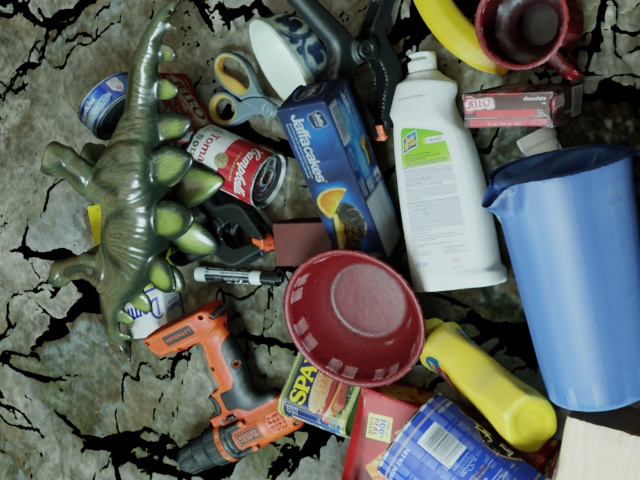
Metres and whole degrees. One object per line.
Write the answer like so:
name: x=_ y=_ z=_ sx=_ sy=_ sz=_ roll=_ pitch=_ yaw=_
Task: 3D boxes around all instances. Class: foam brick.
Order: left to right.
foam brick: x=-0.008 y=0.001 z=1.215 sx=0.078 sy=0.052 sz=0.051 roll=-1 pitch=95 yaw=28

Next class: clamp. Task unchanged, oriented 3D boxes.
clamp: x=-0.119 y=-0.023 z=1.271 sx=0.172 sy=0.039 sz=0.120 roll=4 pitch=102 yaw=39
clamp: x=0.048 y=-0.212 z=1.139 sx=0.036 sy=0.164 sz=0.210 roll=16 pitch=129 yaw=58

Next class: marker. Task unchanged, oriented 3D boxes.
marker: x=-0.097 y=0.044 z=1.288 sx=0.121 sy=0.020 sz=0.020 roll=3 pitch=97 yaw=28

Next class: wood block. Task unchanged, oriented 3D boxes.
wood block: x=0.284 y=0.274 z=1.069 sx=0.090 sy=0.090 sz=0.206 roll=13 pitch=102 yaw=27

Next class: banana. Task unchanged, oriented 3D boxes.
banana: x=0.134 y=-0.253 z=1.117 sx=0.070 sy=0.037 sz=0.198 roll=-24 pitch=85 yaw=29

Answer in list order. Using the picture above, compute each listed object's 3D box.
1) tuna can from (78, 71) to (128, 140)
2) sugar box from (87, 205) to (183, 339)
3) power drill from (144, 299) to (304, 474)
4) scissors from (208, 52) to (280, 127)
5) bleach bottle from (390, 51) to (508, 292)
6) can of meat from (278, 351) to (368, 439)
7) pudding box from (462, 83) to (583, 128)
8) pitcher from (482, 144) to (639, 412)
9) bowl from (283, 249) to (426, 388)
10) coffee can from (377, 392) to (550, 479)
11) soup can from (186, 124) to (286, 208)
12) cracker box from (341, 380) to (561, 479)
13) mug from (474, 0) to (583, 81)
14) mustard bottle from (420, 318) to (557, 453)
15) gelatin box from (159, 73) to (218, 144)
tuna can: x=-0.253 y=-0.164 z=1.310 sx=0.034 sy=0.086 sz=0.086 roll=46 pitch=114 yaw=15
sugar box: x=-0.232 y=0.035 z=1.345 sx=0.093 sy=0.048 sz=0.176 roll=-10 pitch=90 yaw=29
power drill: x=-0.132 y=0.179 z=1.284 sx=0.185 sy=0.057 sz=0.187 roll=-28 pitch=96 yaw=21
scissors: x=-0.069 y=-0.139 z=1.231 sx=0.202 sy=0.016 sz=0.096 roll=50 pitch=124 yaw=28
bleach bottle: x=0.131 y=-0.074 z=1.127 sx=0.103 sy=0.068 sz=0.251 roll=-7 pitch=90 yaw=28
can of meat: x=0.012 y=0.165 z=1.207 sx=0.084 sy=0.057 sz=0.102 roll=17 pitch=76 yaw=23
pudding box: x=0.201 y=-0.133 z=1.051 sx=0.090 sy=0.113 sz=0.039 roll=3 pitch=101 yaw=28
pitcher: x=0.260 y=0.032 z=1.026 sx=0.149 sy=0.144 sz=0.243 roll=-7 pitch=105 yaw=27
bowl: x=0.044 y=0.076 z=1.149 sx=0.162 sy=0.055 sz=0.162 roll=9 pitch=115 yaw=21
coffee can: x=0.142 y=0.234 z=1.054 sx=0.140 sy=0.102 sz=0.103 roll=38 pitch=112 yaw=19
soup can: x=-0.099 y=-0.088 z=1.246 sx=0.102 sy=0.068 sz=0.068 roll=26 pitch=108 yaw=24
cracker box: x=0.132 y=0.261 z=1.160 sx=0.214 sy=0.072 sz=0.164 roll=19 pitch=105 yaw=25
mug: x=0.218 y=-0.204 z=1.051 sx=0.093 sy=0.081 sz=0.117 roll=-45 pitch=75 yaw=25
mustard bottle: x=0.158 y=0.137 z=1.111 sx=0.058 sy=0.096 sz=0.192 roll=-47 pitch=45 yaw=-1
gelatin box: x=-0.169 y=-0.158 z=1.272 sx=0.030 sy=0.073 sz=0.089 roll=-38 pitch=78 yaw=28
